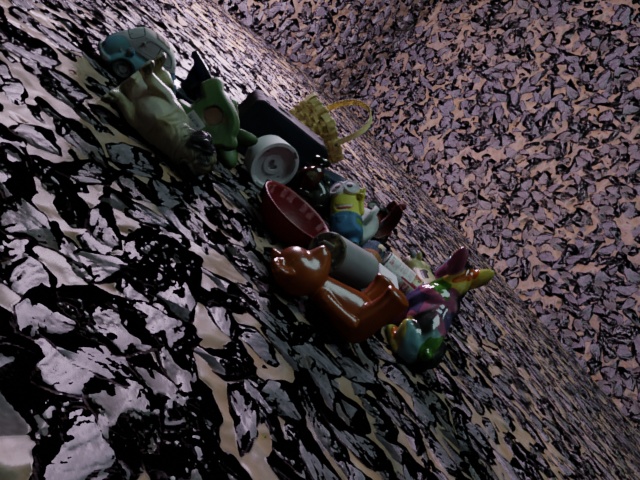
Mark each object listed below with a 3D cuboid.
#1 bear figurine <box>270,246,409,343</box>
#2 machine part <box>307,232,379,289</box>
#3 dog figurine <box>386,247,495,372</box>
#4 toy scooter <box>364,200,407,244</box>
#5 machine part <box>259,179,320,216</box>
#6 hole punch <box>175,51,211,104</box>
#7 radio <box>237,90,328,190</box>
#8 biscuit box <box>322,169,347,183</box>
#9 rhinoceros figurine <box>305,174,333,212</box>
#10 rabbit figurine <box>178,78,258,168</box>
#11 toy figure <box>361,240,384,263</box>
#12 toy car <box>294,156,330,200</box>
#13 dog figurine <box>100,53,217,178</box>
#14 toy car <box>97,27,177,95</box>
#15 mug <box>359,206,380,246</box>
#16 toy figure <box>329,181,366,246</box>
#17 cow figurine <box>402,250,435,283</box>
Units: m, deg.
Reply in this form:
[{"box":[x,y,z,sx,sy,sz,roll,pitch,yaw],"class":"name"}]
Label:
[{"box":[0.021,0.063,0.836,0.195,0.132,0.120,47,2,-9],"class":"bear figurine"},{"box":[0.045,0.041,0.981,0.079,0.079,0.243,53,11,26],"class":"machine part"},{"box":[0.229,0.121,1.011,0.108,0.219,0.191,38,17,-8],"class":"dog figurine"},{"box":[0.155,-0.057,1.402,0.183,0.135,0.075,20,31,-51],"class":"toy scooter"},{"box":[-0.059,-0.075,1.104,0.138,0.039,0.084,28,12,-37],"class":"machine part"},{"box":[-0.277,-0.329,1.173,0.142,0.092,0.115,54,-11,36],"class":"hole punch"},{"box":[-0.099,-0.226,1.227,0.229,0.131,0.073,33,22,-32],"class":"radio"},{"box":[0.018,-0.148,1.431,0.202,0.059,0.063,17,33,-57],"class":"biscuit box"},{"box":[0.025,-0.101,1.313,0.112,0.073,0.190,48,18,17],"class":"rhinoceros figurine"},{"box":[-0.197,-0.229,1.052,0.159,0.121,0.170,44,1,-13],"class":"rabbit figurine"},{"box":[0.108,0.039,1.183,0.058,0.064,0.154,31,21,4],"class":"toy figure"},{"box":[-0.030,-0.131,1.154,0.053,0.089,0.202,26,0,-11],"class":"toy car"},{"box":[-0.253,-0.197,0.904,0.190,0.121,0.172,52,16,-25],"class":"dog figurine"},{"box":[-0.335,-0.349,1.034,0.161,0.103,0.109,28,24,-38],"class":"toy car"},{"box":[0.098,-0.029,1.269,0.081,0.109,0.107,46,30,-5],"class":"mug"},{"box":[0.056,-0.049,1.190,0.082,0.089,0.180,5,62,-13],"class":"toy figure"},{"box":[0.251,0.106,1.332,0.127,0.085,0.195,46,17,-15],"class":"cow figurine"}]
